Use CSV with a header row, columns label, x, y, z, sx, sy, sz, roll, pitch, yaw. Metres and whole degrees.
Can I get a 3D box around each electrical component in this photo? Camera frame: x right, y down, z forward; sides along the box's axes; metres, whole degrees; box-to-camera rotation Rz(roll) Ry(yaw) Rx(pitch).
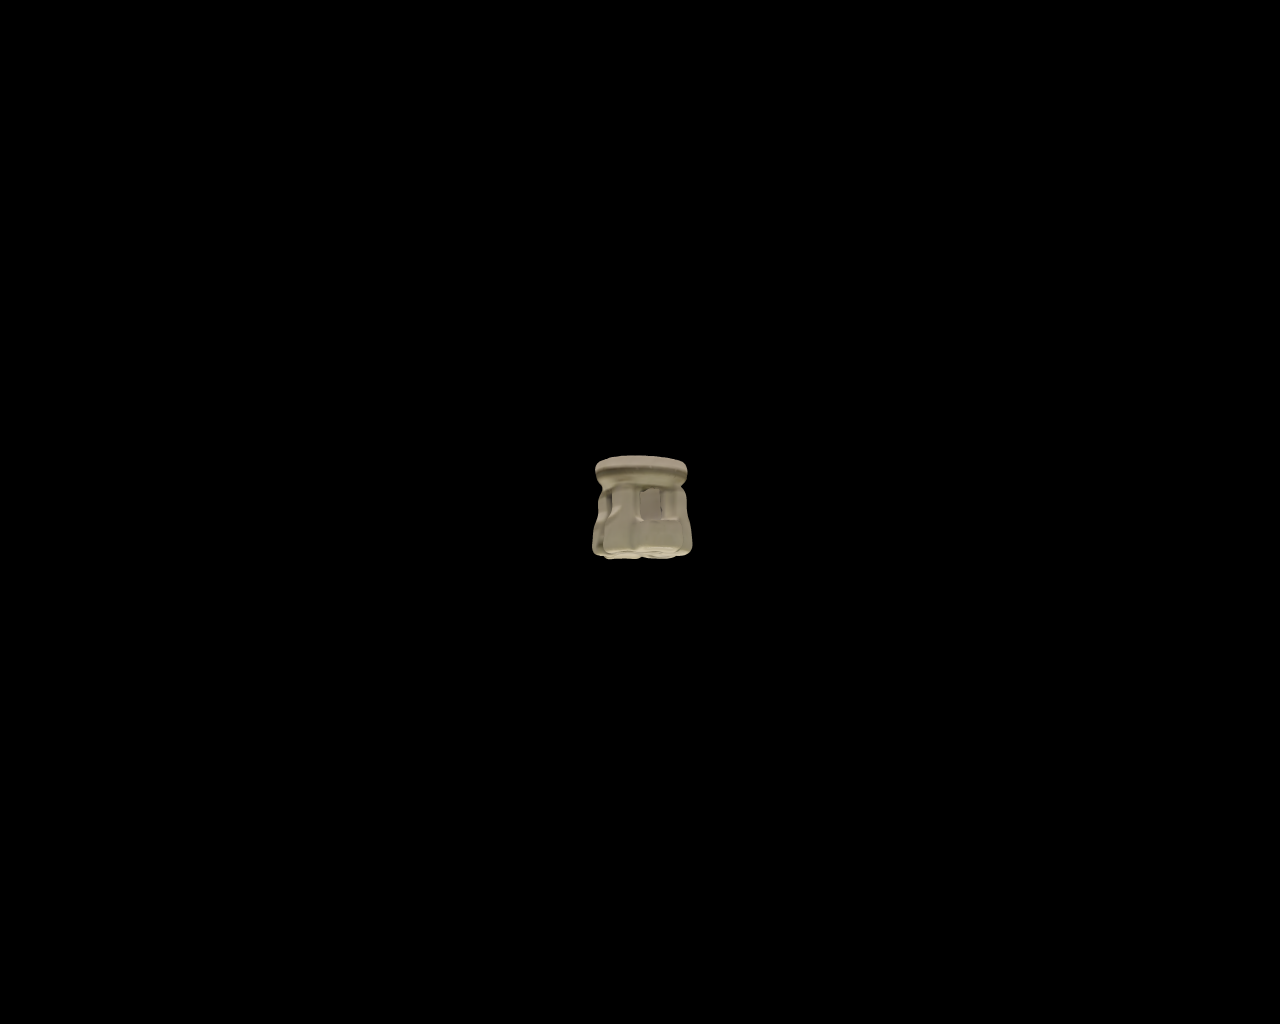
label,x,y,z,sx,sy,sz,roll,pitch,yaw
electrical component,0.001,-0.003,0.650,0.058,0.057,0.078,2,-7,-19
